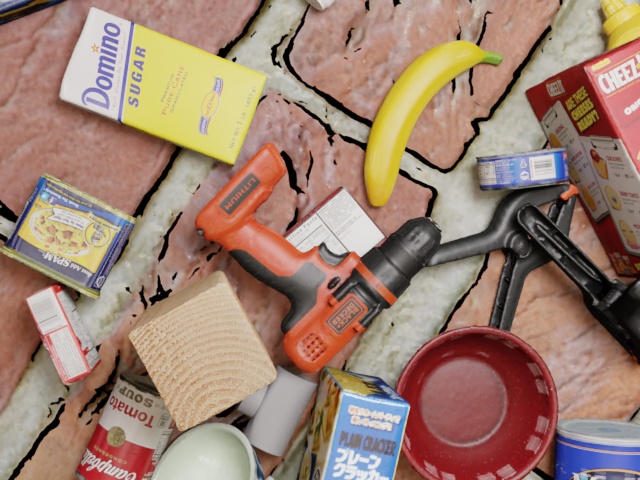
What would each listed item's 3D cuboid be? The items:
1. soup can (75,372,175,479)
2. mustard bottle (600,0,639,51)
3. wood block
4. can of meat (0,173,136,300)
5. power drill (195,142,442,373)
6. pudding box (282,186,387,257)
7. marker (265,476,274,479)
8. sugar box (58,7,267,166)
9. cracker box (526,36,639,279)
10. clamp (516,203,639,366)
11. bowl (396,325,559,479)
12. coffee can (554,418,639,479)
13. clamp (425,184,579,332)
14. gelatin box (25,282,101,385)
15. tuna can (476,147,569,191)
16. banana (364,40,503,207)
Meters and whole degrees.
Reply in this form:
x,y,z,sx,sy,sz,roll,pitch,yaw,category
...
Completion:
x,y,z,sx,sy,sz,roll,pitch,yaw,category
-0.177,0.183,0.998,0.068,0.068,0.102,24,88,-5,soup can
0.330,-0.156,1.027,0.096,0.058,0.192,-39,75,35,mustard bottle
-0.101,0.089,0.934,0.090,0.206,0.091,-29,94,-4,wood block
-0.233,-0.005,0.996,0.102,0.057,0.084,27,87,-6,can of meat
-0.006,0.001,0.978,0.184,0.057,0.187,-45,92,1,power drill
0.023,0.018,1.029,0.090,0.039,0.113,-40,92,-1,pudding box
-0.088,0.275,1.032,0.121,0.020,0.020,-41,94,-3,marker
-0.147,-0.143,1.006,0.176,0.048,0.093,20,90,-7,sugar box
0.290,-0.069,0.989,0.072,0.164,0.214,-28,94,-6,cracker box
0.270,0.051,1.011,0.036,0.165,0.209,-45,137,-3,clamp
0.145,0.161,1.033,0.162,0.055,0.162,0,91,-5,bowl
0.274,0.250,1.023,0.102,0.103,0.140,2,91,-5,coffee can
0.179,0.002,1.039,0.120,0.039,0.171,38,82,-22,clamp
-0.237,0.086,0.988,0.030,0.073,0.089,-24,94,-4,gelatin box
0.193,-0.068,1.019,0.086,0.086,0.034,-7,94,-5,tuna can
0.095,-0.126,1.033,0.069,0.037,0.198,40,87,-3,banana
